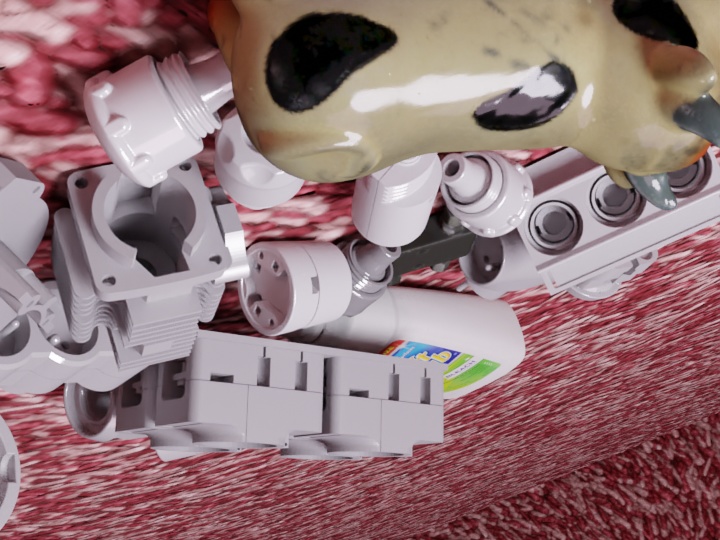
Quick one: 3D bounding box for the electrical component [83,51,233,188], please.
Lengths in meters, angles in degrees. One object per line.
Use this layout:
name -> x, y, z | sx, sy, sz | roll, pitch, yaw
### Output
electrical component -> -0.073, -0.065, 0.422 | 0.062, 0.048, 0.048 | -28, 160, 2

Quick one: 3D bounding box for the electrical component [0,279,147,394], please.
electrical component -> -0.182, 0.044, 0.592 | 0.074, 0.052, 0.138 | -33, 158, 32

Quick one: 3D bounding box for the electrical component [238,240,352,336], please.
electrical component -> -0.038, 0.009, 0.641 | 0.047, 0.055, 0.055 | -8, 157, -42

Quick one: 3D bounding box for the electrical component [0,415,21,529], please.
electrical component -> -0.270, 0.126, 0.652 | 0.060, 0.108, 0.108 | -27, 161, 35

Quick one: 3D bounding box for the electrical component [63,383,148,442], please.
electrical component -> -0.159, 0.083, 0.717 | 0.078, 0.058, 0.057 | -33, 160, 33

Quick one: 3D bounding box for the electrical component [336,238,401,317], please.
electrical component -> 0.000, 0.000, 0.670 | 0.043, 0.043, 0.062 | -1, 152, -44

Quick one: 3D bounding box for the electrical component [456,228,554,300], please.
electrical component -> 0.099, -0.005, 0.755 | 0.077, 0.044, 0.079 | -3, 155, -40

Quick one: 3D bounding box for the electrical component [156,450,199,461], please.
electrical component -> -0.137, 0.119, 0.842 | 0.047, 0.055, 0.055 | -17, 161, 0

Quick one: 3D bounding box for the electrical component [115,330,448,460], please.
electrical component -> -0.048, 0.086, 0.687 | 0.186, 0.060, 0.105 | 11, 163, -36

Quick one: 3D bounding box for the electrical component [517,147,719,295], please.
electrical component -> 0.158, -0.047, 0.669 | 0.121, 0.078, 0.063 | -25, -178, 13

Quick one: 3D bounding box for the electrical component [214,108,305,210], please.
electrical component -> -0.046, -0.048, 0.494 | 0.043, 0.043, 0.062 | -15, 162, -15

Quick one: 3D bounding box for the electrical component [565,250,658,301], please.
electrical component -> 0.178, -0.013, 0.794 | 0.078, 0.058, 0.057 | -10, 156, -26

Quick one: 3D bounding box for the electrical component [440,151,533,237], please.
electrical component -> 0.066, -0.048, 0.607 | 0.048, 0.048, 0.062 | -29, 152, 23

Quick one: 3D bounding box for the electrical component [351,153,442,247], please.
electrical component -> 0.020, -0.048, 0.560 | 0.043, 0.043, 0.081 | -16, 160, -11
